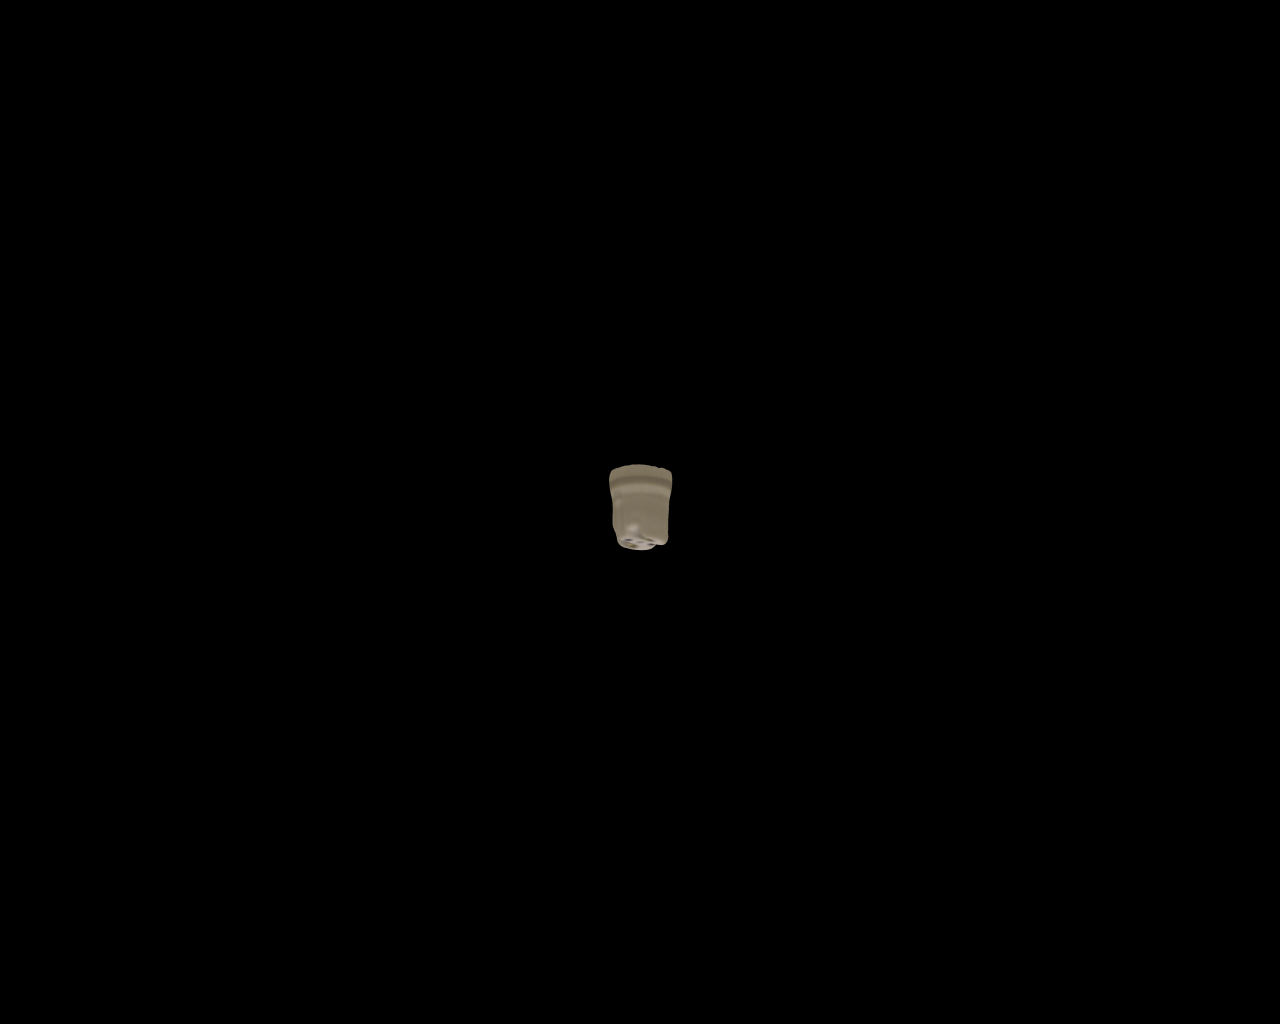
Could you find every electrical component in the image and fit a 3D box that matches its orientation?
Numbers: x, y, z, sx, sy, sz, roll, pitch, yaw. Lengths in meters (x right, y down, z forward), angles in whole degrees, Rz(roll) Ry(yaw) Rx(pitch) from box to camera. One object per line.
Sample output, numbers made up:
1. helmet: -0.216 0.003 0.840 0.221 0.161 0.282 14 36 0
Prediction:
1. electrical component: 0.001 -0.003 0.650 0.040 0.046 0.040 0 -16 0
